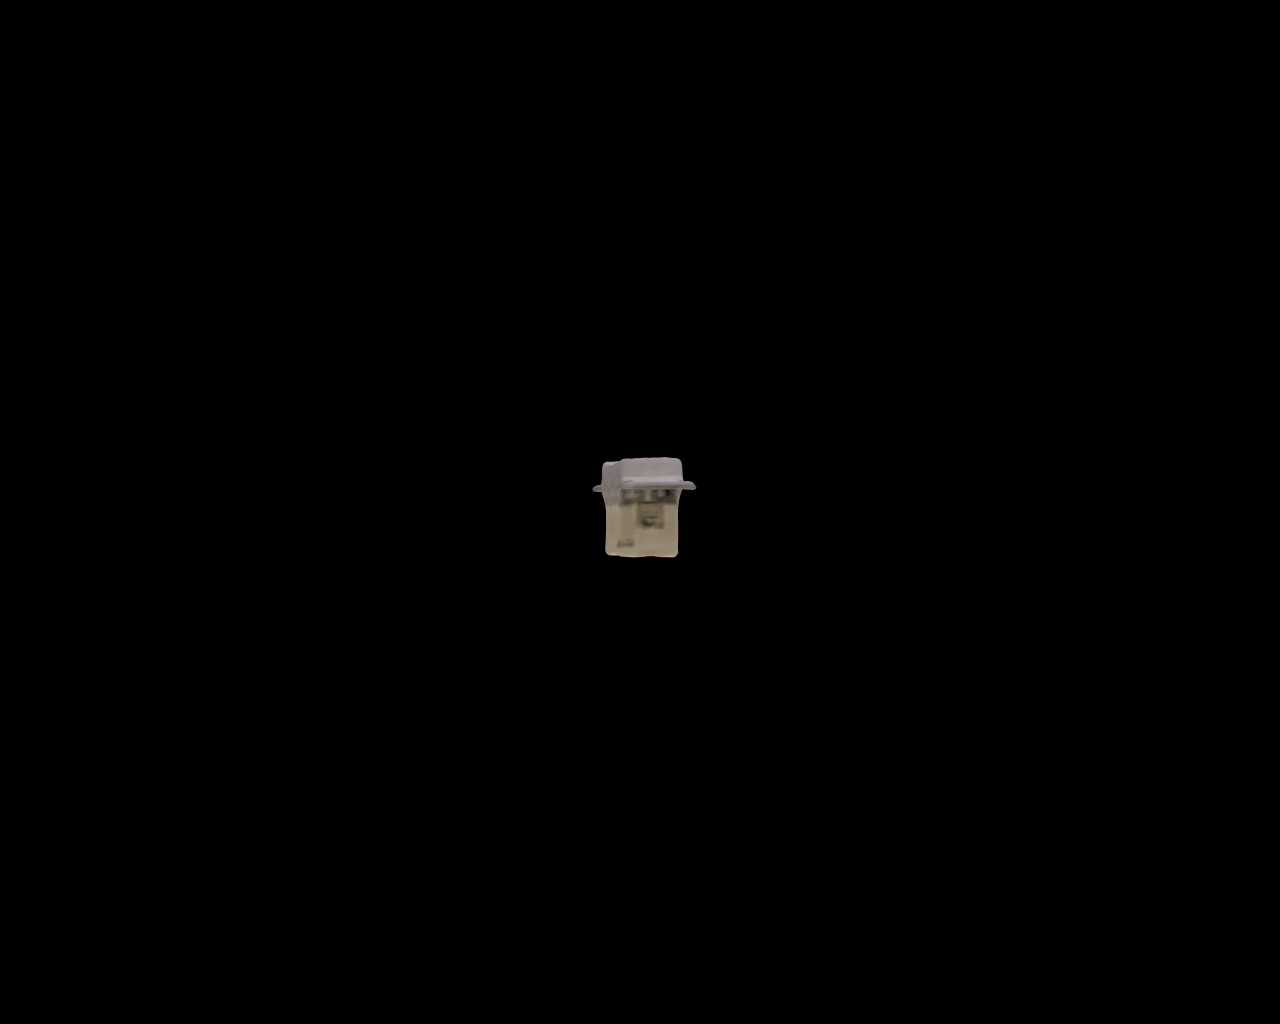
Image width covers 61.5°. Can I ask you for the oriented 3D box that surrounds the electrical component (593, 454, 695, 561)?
[{"bbox_3d":[0.001,-0.003,0.650,0.042,0.063,0.081,0,0,-15],"label":"electrical component"}]
